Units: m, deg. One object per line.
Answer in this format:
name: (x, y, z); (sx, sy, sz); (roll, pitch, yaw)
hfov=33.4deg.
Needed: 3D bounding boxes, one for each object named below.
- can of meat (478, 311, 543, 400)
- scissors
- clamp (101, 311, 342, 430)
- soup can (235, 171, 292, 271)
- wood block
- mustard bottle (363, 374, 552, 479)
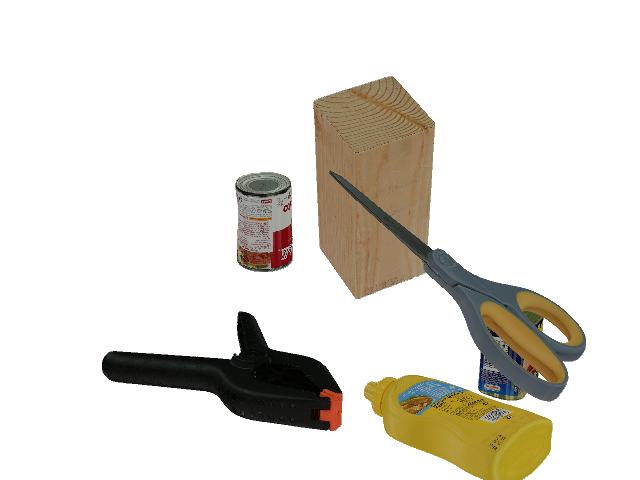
can of meat: (0.213, 0.123, 1.193); (0.058, 0.084, 0.102); (8, 13, 25)
scissors: (0.094, 0.020, 0.681); (0.096, 0.016, 0.202); (-7, 49, -43)
clamp: (-0.056, 0.108, 0.896); (0.210, 0.036, 0.164); (13, 21, 35)
soup can: (-0.068, -0.023, 1.274); (0.068, 0.102, 0.068); (0, 27, 0)
wood block: (0.054, -0.051, 1.091); (0.090, 0.206, 0.091); (-20, 48, -17)
mustard bottle: (0.118, 0.172, 1.025); (0.192, 0.058, 0.096); (16, 24, 42)
